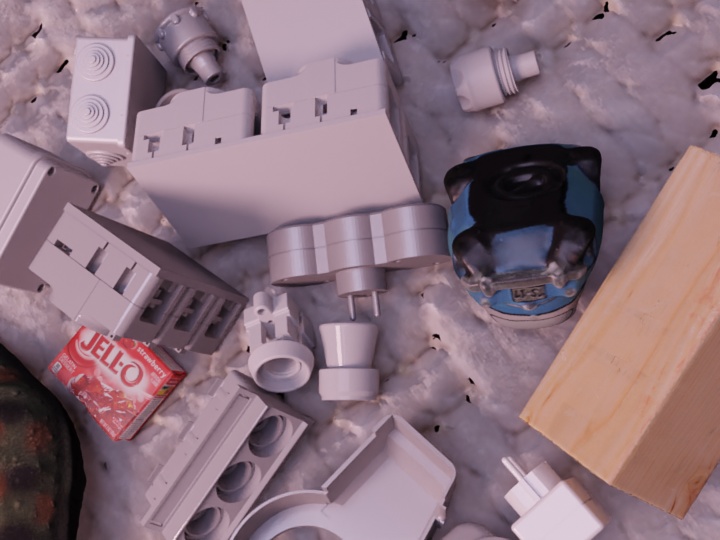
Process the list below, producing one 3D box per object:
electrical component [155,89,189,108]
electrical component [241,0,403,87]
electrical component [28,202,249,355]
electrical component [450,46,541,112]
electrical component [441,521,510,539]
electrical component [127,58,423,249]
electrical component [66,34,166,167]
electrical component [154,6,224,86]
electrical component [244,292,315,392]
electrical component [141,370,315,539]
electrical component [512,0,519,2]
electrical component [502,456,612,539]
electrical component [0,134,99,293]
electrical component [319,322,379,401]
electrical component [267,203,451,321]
[{"bbox_3d":[-0.131,-0.114,0.848,0.045,0.055,0.045,-3,81,18],"label":"electrical component"},{"bbox_3d":[-0.036,-0.198,0.826,0.089,0.062,0.150,-22,76,14],"label":"electrical component"},{"bbox_3d":[-0.160,0.014,0.788,0.089,0.150,0.061,33,92,19],"label":"electrical component"},{"bbox_3d":[0.100,-0.142,0.784,0.062,0.043,0.043,-15,78,15],"label":"electrical component"},{"bbox_3d":[0.088,0.215,0.708,0.054,0.059,0.095,-35,51,-25],"label":"electrical component"},{"bbox_3d":[-0.058,-0.085,0.783,0.186,0.105,0.060,-10,56,13],"label":"electrical component"},{"bbox_3d":[-0.192,-0.131,0.849,0.048,0.099,0.099,3,83,6],"label":"electrical component"},{"bbox_3d":[-0.132,-0.176,0.863,0.048,0.048,0.062,-37,76,10],"label":"electrical component"},{"bbox_3d":[-0.059,0.056,0.793,0.048,0.066,0.055,-22,43,14],"label":"electrical component"},{"bbox_3d":[-0.102,0.140,0.793,0.121,0.079,0.063,-55,41,4],"label":"electrical component"},{"bbox_3d":[0.100,-0.235,0.780,0.042,0.064,0.081,27,133,21],"label":"electrical component"},{"bbox_3d":[0.123,0.155,0.720,0.047,0.066,0.076,-44,72,7],"label":"electrical component"},{"bbox_3d":[-0.275,-0.043,0.873,0.057,0.078,0.113,29,92,23],"label":"electrical component"},{"bbox_3d":[-0.008,0.068,0.787,0.045,0.045,0.055,-3,81,18],"label":"electrical component"},{"bbox_3d":[0.000,0.000,0.791,0.138,0.052,0.073,-9,80,17],"label":"electrical component"}]
